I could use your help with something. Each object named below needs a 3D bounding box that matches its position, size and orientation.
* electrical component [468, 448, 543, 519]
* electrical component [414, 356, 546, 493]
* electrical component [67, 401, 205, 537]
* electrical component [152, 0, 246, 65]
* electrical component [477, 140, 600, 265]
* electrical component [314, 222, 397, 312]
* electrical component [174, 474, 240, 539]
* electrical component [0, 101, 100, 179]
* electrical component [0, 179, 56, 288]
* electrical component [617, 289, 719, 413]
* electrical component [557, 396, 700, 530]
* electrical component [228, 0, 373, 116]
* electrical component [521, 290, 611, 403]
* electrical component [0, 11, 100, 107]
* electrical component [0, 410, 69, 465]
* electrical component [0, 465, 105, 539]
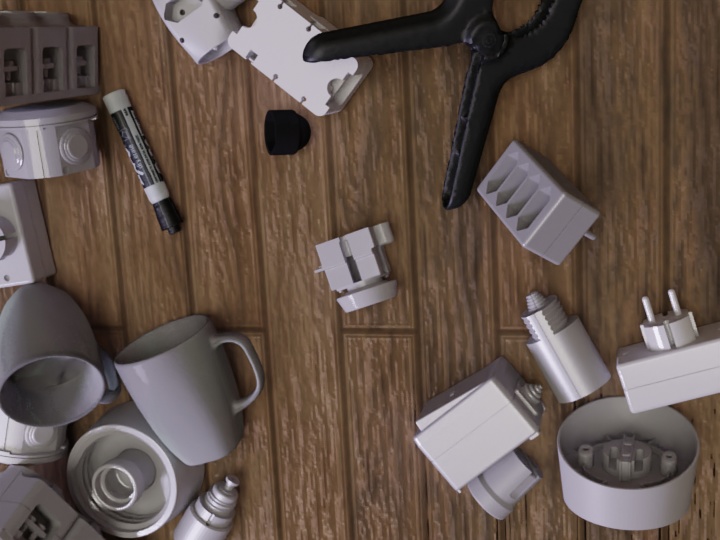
[{"bbox_3d":[0.112,0.162,0.827,0.040,0.040,0.046,44,103,2],"label":"electrical component"},{"bbox_3d":[0.093,0.108,0.808,0.096,0.062,0.061,-41,90,18],"label":"electrical component"},{"bbox_3d":[-0.191,0.169,0.893,0.108,0.060,0.108,3,102,14],"label":"electrical component"},{"bbox_3d":[-0.110,-0.207,0.804,0.079,0.043,0.077,-31,93,17],"label":"electrical component"},{"bbox_3d":[0.138,-0.042,0.765,0.076,0.083,0.047,25,111,-32],"label":"electrical component"},{"bbox_3d":[0.000,0.000,0.819,0.066,0.048,0.055,-19,89,17],"label":"electrical component"},{"bbox_3d":[-0.123,0.203,0.894,0.040,0.040,0.078,33,107,6],"label":"electrical component"},{"bbox_3d":[-0.244,-0.103,0.842,0.080,0.080,0.051,-1,107,14],"label":"electrical component"},{"bbox_3d":[-0.294,-0.026,0.871,0.047,0.076,0.083,-8,99,16],"label":"electrical component"},{"bbox_3d":[0.224,0.052,0.771,0.083,0.047,0.075,-17,97,17],"label":"electrical component"},{"bbox_3d":[0.192,0.140,0.774,0.099,0.099,0.064,1,108,14],"label":"electrical component"},{"bbox_3d":[-0.042,-0.159,0.790,0.089,0.056,0.050,39,108,4],"label":"electrical component"},{"bbox_3d":[0.146,0.052,0.793,0.043,0.043,0.081,-29,93,18],"label":"electrical component"},{"bbox_3d":[-0.268,-0.160,0.798,0.089,0.150,0.061,6,104,13],"label":"electrical component"},{"bbox_3d":[-0.283,0.128,0.899,0.080,0.080,0.051,12,99,12],"label":"electrical component"},{"bbox_3d":[-0.251,0.231,0.882,0.089,0.061,0.150,-5,131,41],"label":"electrical component"}]
